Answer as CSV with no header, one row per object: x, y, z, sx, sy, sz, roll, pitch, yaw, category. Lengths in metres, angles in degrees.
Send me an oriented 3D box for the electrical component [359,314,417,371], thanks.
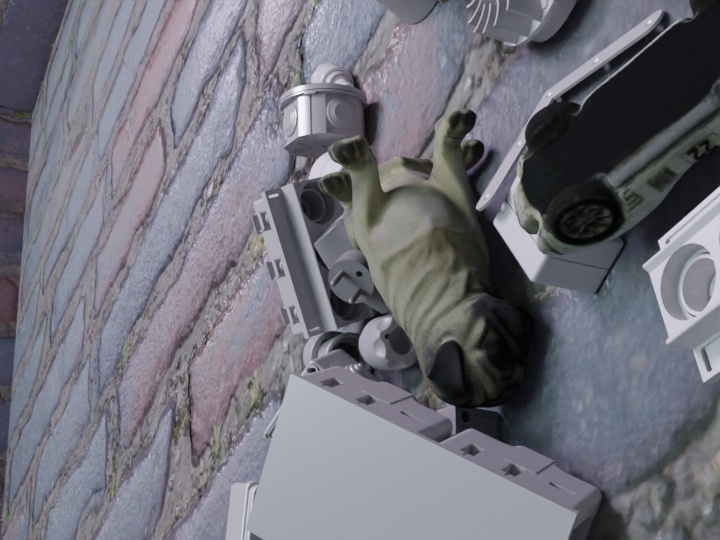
0.019,0.057,0.834,0.062,0.043,0.043,161,116,-64,electrical component

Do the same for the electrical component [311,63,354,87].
-0.022,-0.178,1.031,0.061,0.035,0.035,39,115,60,electrical component

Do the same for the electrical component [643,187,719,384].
0.191,-0.012,0.468,0.121,0.063,0.078,-51,37,46,electrical component

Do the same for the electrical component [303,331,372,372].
-0.019,0.074,0.909,0.055,0.045,0.045,-2,78,65,electrical component

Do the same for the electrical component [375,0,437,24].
0.042,-0.268,0.921,0.099,0.064,0.099,-26,55,44,electrical component

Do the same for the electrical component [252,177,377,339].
-0.041,-0.010,0.889,0.063,0.079,0.121,-16,91,47,electrical component

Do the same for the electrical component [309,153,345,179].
-0.010,-0.076,0.940,0.047,0.055,0.055,19,98,61,electrical component

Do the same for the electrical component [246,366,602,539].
0.036,0.141,0.637,0.186,0.060,0.105,23,104,26,electrical component

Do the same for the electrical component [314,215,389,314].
0.000,0.000,0.822,0.043,0.077,0.079,-41,6,33,electrical component

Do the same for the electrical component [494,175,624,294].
0.125,-0.038,0.639,0.076,0.047,0.065,-66,28,28,electrical component

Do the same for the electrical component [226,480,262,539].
-0.048,0.222,0.835,0.056,0.109,0.108,157,120,-64,electrical component

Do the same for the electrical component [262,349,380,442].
-0.019,0.108,0.847,0.062,0.061,0.096,39,112,16,electrical component

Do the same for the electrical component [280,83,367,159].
-0.033,-0.136,0.984,0.080,0.080,0.051,-26,63,61,electrical component

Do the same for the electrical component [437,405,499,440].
0.061,0.119,0.719,0.055,0.048,0.066,-27,56,51,electrical component
